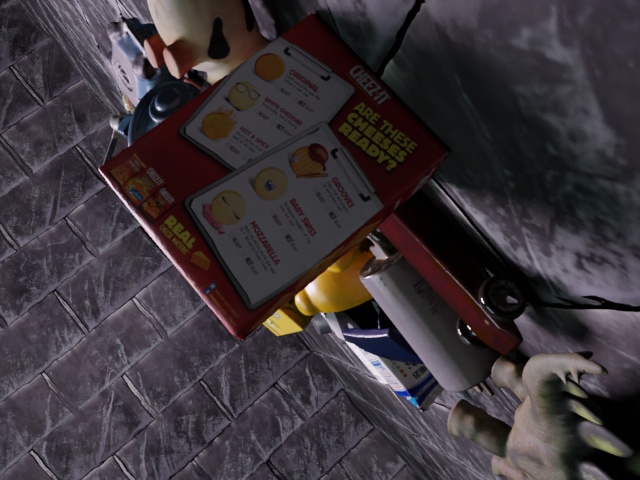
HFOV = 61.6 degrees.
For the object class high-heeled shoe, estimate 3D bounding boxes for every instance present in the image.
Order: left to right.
[{"bbox_3d":[0.024,0.041,0.765,0.145,0.086,0.248,27,139,44],"label":"high-heeled shoe"}]

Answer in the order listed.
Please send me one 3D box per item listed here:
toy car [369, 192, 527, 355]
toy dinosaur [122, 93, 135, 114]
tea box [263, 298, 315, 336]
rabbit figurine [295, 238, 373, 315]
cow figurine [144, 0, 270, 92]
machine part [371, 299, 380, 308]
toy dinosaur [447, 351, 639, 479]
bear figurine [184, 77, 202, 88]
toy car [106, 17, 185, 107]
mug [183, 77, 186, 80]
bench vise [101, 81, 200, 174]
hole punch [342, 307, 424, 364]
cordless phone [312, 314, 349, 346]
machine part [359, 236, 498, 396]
[{"bbox_3d":[0.112,0.016,0.496,0.202,0.053,0.089,48,157,24],"label":"toy car"},{"bbox_3d":[-0.286,-0.218,1.069,0.192,0.131,0.404,7,132,55],"label":"toy dinosaur"},{"bbox_3d":[-0.084,0.053,0.744,0.169,0.068,0.098,43,152,-8],"label":"tea box"},{"bbox_3d":[-0.001,-0.002,0.674,0.122,0.162,0.173,-128,21,-67],"label":"rabbit figurine"},{"bbox_3d":[-0.093,-0.196,0.488,0.086,0.127,0.194,36,147,45],"label":"cow figurine"},{"bbox_3d":[0.105,0.103,0.807,0.084,0.039,0.138,7,133,60],"label":"machine part"},{"bbox_3d":[0.233,0.196,0.506,0.199,0.105,0.470,25,162,46],"label":"toy dinosaur"},{"bbox_3d":[-0.159,-0.159,0.760,0.120,0.132,0.196,57,172,-32],"label":"bear figurine"},{"bbox_3d":[-0.253,-0.270,0.806,0.109,0.103,0.161,52,154,3],"label":"toy car"},{"bbox_3d":[-0.226,-0.216,0.884,0.107,0.109,0.080,26,149,33],"label":"mug"},{"bbox_3d":[-0.155,-0.105,0.642,0.241,0.129,0.223,20,171,31],"label":"bench vise"},{"bbox_3d":[0.106,0.123,0.700,0.115,0.092,0.142,51,149,-14],"label":"hole punch"},{"bbox_3d":[0.073,0.167,1.053,0.184,0.089,0.146,26,155,35],"label":"cordless phone"},{"bbox_3d":[0.122,0.083,0.601,0.243,0.079,0.079,53,167,-10],"label":"machine part"}]
